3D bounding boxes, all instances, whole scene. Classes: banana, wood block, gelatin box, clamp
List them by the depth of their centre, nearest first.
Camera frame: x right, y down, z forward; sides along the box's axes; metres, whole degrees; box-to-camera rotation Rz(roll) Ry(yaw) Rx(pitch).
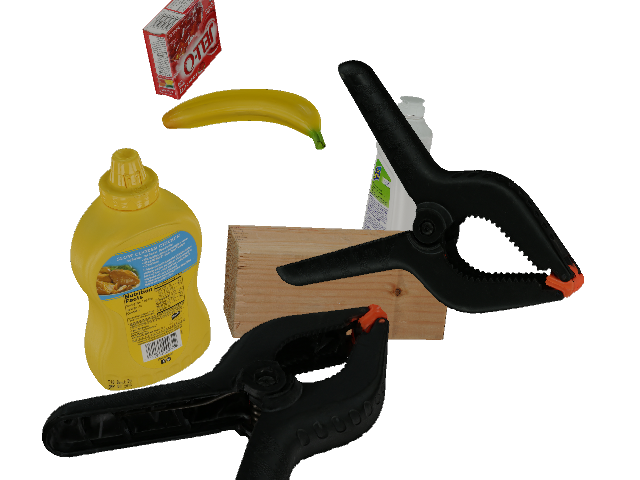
[{"bbox_3d":[-0.022,0.082,0.475,0.171,0.039,0.120,-25,49,-30],"label":"clamp"},{"bbox_3d":[0.074,-0.021,0.704,0.210,0.165,0.036,18,17,25],"label":"clamp"},{"bbox_3d":[-0.129,-0.189,1.011,0.030,0.073,0.089,16,47,20],"label":"gelatin box"},{"bbox_3d":[0.014,0.041,1.041,0.206,0.091,0.090,2,15,-12],"label":"wood block"},{"bbox_3d":[-0.081,-0.146,1.214,0.198,0.037,0.069,8,42,17],"label":"banana"}]

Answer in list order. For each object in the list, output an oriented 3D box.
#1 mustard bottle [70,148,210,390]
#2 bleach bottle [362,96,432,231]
[{"bbox_3d":[-0.132,0.018,0.778,0.096,0.192,0.058,-21,43,-25],"label":"mustard bottle"},{"bbox_3d":[0.092,-0.038,1.231,0.068,0.251,0.103,-2,22,-24],"label":"bleach bottle"}]
